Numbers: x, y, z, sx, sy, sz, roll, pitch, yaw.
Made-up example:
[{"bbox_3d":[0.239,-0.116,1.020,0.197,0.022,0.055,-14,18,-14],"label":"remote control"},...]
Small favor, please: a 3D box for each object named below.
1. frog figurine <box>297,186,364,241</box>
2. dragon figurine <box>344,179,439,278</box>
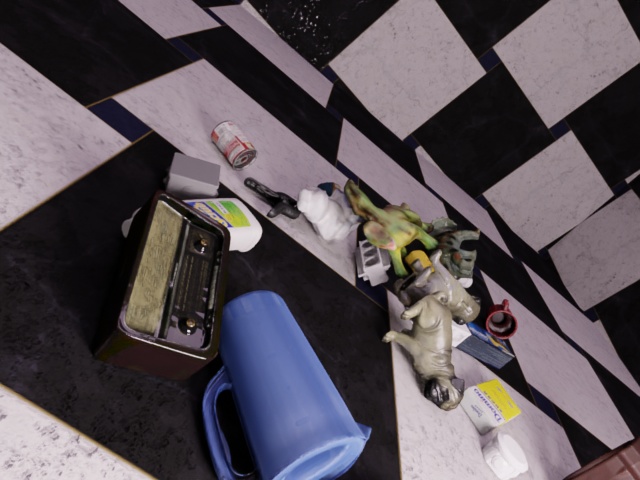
[{"bbox_3d":[0.004,-0.061,1.218,0.160,0.139,0.121,-4,-25,-43],"label":"frog figurine"},{"bbox_3d":[0.154,-0.065,1.227,0.121,0.240,0.418,-40,19,18],"label":"dragon figurine"}]
